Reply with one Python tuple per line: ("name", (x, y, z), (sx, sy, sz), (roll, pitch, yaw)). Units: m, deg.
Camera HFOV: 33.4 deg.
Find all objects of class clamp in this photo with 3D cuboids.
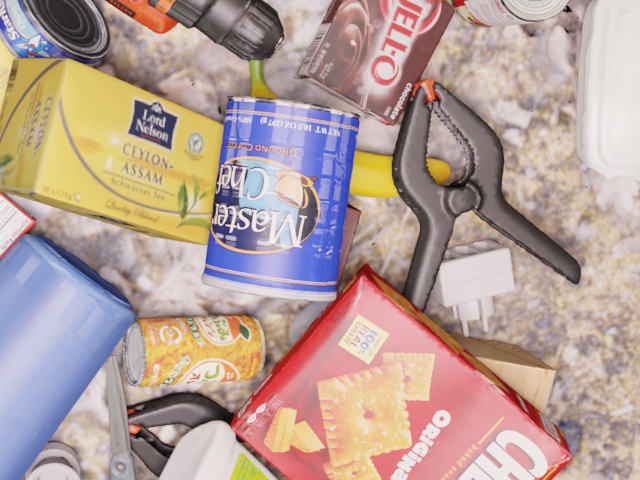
("clamp", (-0.083, 0.167, 0.901), (0.171, 0.039, 0.120), (27, 92, -17))
("clamp", (0.124, -0.031, 0.874), (0.164, 0.036, 0.210), (-12, 97, -9))

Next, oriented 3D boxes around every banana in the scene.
("banana", (0.016, -0.075, 0.884), (0.197, 0.037, 0.069), (28, 95, -17))

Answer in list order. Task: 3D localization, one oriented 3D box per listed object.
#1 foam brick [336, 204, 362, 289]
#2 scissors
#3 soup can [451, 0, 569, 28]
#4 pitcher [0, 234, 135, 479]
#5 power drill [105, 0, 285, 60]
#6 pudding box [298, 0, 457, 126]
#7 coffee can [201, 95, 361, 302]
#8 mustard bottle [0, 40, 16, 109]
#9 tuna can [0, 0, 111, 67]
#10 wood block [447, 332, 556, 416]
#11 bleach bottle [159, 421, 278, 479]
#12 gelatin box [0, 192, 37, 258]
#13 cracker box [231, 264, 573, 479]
("foam brick", (-0.006, 0.001, 0.885), (0.053, 0.051, 0.078), (17, 95, -17))
("scissors", (-0.178, 0.195, 0.877), (0.096, 0.016, 0.202), (-14, 105, 11))
("soup can", (0.153, -0.208, 0.861), (0.068, 0.102, 0.068), (-2, 99, -13))
("pitcher", (-0.258, 0.113, 0.799), (0.145, 0.149, 0.243), (38, 86, -7))
("power drill", (-0.116, -0.188, 0.754), (0.184, 0.188, 0.057), (36, 87, -16))
("pudding box", (0.046, -0.164, 0.875), (0.090, 0.039, 0.113), (27, 93, -18))
("coffee can", (-0.029, -0.031, 0.801), (0.102, 0.103, 0.140), (7, 92, -15))
("mustard bottle", (-0.229, -0.092, 0.809), (0.096, 0.058, 0.191), (-44, 106, -3))
("tuna can", (-0.197, -0.160, 0.789), (0.034, 0.086, 0.086), (-33, 109, 28))
("wood block", (0.124, 0.193, 0.931), (0.090, 0.091, 0.206), (11, 96, -16))
("bleach bottle", (-0.025, 0.262, 0.870), (0.250, 0.068, 0.102), (44, 45, -20))
("gelatin box", (-0.277, -0.016, 0.826), (0.089, 0.030, 0.073), (42, 86, -16))
("cracker box", (0.062, 0.150, 0.837), (0.213, 0.072, 0.164), (41, 100, 0))
